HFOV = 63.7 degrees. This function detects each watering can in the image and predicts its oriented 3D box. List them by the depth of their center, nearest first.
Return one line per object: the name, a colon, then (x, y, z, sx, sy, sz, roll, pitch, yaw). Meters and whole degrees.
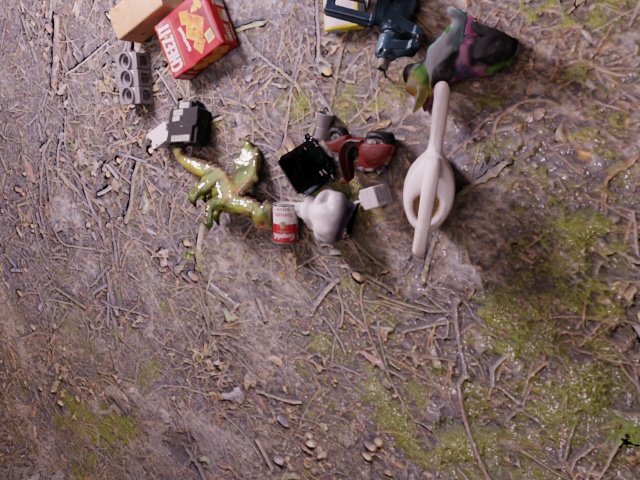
watering can: (0.230, -0.142, 1.055, 0.104, 0.227, 0.344, 9, 104, 10)

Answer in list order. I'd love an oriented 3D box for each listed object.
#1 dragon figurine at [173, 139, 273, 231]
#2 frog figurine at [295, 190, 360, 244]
dragon figurine: (-0.256, -0.177, 1.431, 0.241, 0.121, 0.416, -37, 69, 13)
frog figurine: (0.004, -0.064, 1.267, 0.160, 0.125, 0.134, 18, 129, 15)
